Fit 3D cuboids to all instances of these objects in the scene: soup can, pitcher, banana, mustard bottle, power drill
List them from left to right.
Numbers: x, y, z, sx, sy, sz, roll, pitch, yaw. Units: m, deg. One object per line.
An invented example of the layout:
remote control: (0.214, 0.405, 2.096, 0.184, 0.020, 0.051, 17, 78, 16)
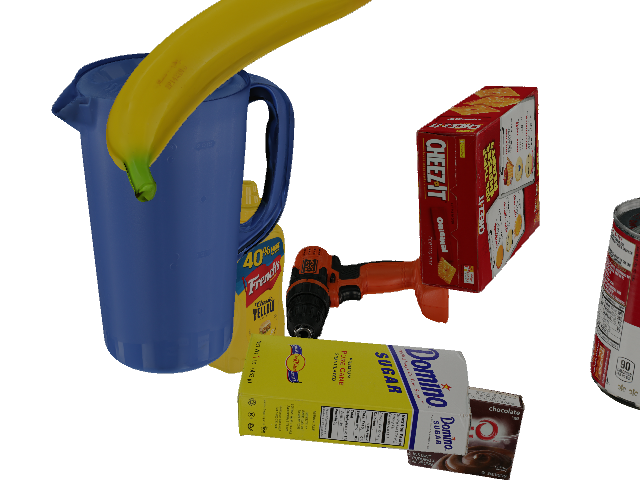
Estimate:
pitcher: (-0.113, -0.022, 0.856, 0.149, 0.243, 0.144, 11, 27, 17)
banana: (-0.048, -0.093, 0.557, 0.070, 0.197, 0.037, 33, -27, 20)
mustard bottle: (-0.075, 0.032, 1.079, 0.058, 0.192, 0.096, 18, 27, 35)
power drill: (0.053, 0.060, 1.241, 0.187, 0.057, 0.184, 0, 28, 3)
soup can: (0.189, 0.035, 0.588, 0.068, 0.102, 0.068, 2, 24, -1)

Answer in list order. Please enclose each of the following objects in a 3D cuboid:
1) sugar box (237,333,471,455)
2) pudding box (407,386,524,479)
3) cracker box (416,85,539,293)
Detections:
sugar box: (0.027, 0.118, 0.837, 0.176, 0.048, 0.093, 2, 27, 2)
pudding box: (0.156, 0.203, 1.151, 0.113, 0.090, 0.039, 8, 21, 1)
cracker box: (0.168, -0.061, 1.118, 0.072, 0.164, 0.213, 6, 22, 27)
